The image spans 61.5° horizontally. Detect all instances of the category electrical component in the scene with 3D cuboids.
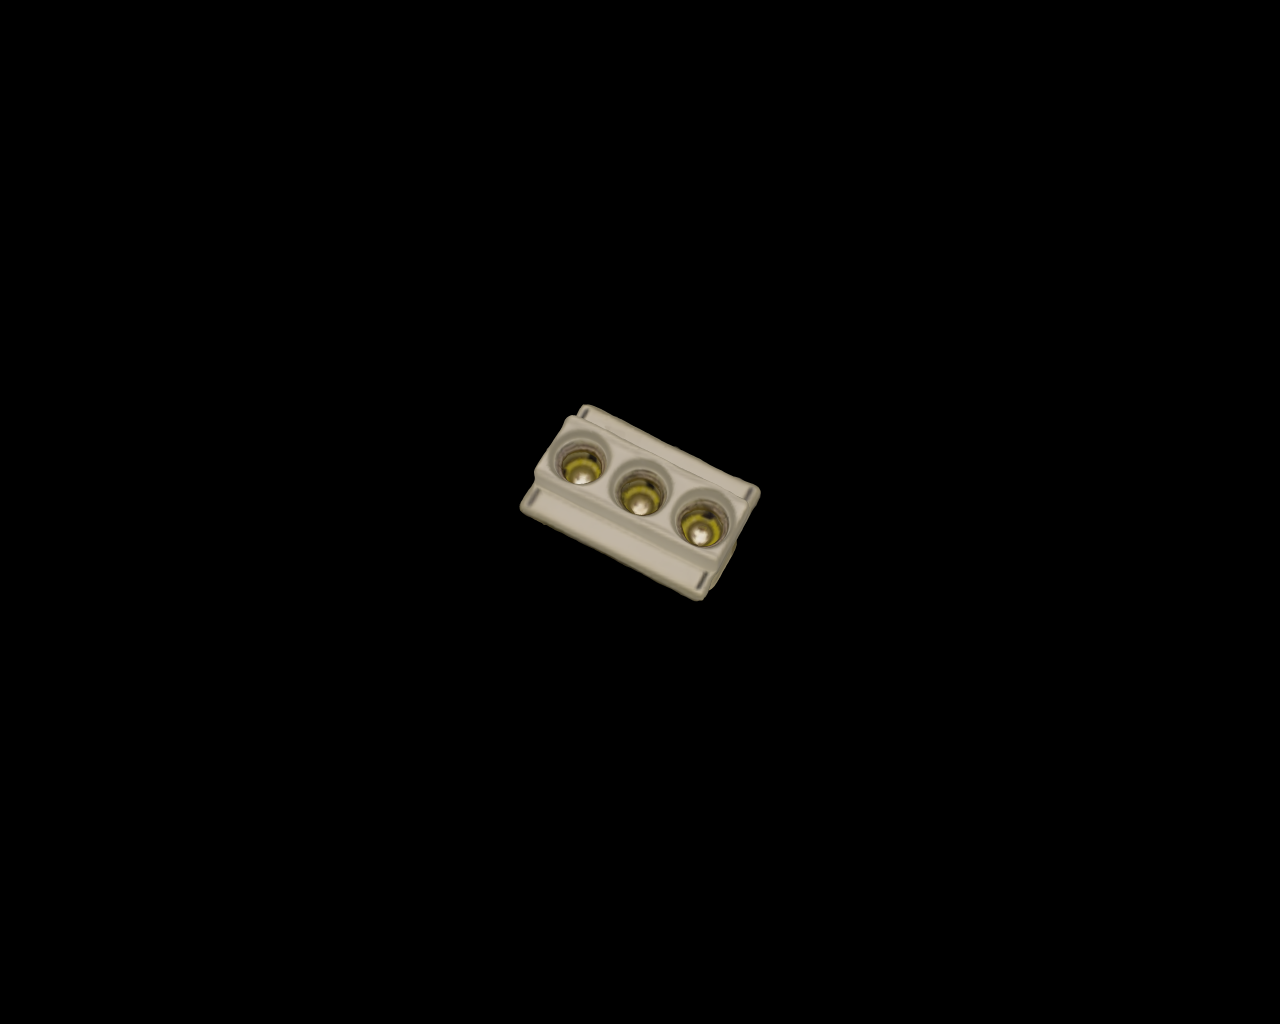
[{"bbox_3d":[0.001,-0.003,0.650,0.121,0.079,0.063,26,-20,11],"label":"electrical component"}]
